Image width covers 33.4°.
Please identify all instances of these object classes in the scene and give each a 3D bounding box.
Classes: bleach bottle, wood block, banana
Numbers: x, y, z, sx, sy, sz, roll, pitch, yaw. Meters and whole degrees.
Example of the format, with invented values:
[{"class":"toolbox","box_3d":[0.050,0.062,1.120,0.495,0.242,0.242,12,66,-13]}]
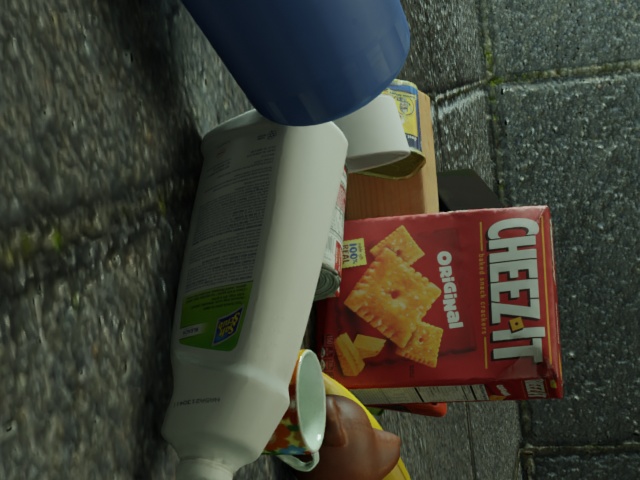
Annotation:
[{"class":"bleach bottle","box_3d":[-0.050,0.037,0.644,0.068,0.103,0.250,36,52,-35]},{"class":"wood block","box_3d":[0.076,-0.049,1.138,0.090,0.091,0.206,-6,91,-75]},{"class":"banana","box_3d":[0.043,0.196,0.927,0.037,0.070,0.198,-44,122,-36]}]

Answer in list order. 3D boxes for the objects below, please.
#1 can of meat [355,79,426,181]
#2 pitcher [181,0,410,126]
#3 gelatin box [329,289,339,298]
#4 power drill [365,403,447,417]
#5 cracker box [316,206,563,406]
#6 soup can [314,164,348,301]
[{"class":"can of meat","box_3d":[0.049,-0.112,1.040,0.058,0.102,0.084,131,-38,-58]},{"class":"pitcher","box_3d":[-0.029,-0.186,0.580,0.242,0.149,0.145,59,37,-43]},{"class":"gelatin box","box_3d":[-0.006,0.001,0.925,0.089,0.030,0.073,61,26,-58]},{"class":"power drill","box_3d":[0.097,0.073,1.033,0.057,0.185,0.187,51,47,-63]},{"class":"cracker box","box_3d":[0.104,0.060,0.961,0.072,0.214,0.164,56,32,-63]},{"class":"soup can","box_3d":[-0.014,-0.012,0.820,0.068,0.068,0.102,62,28,-57]}]
